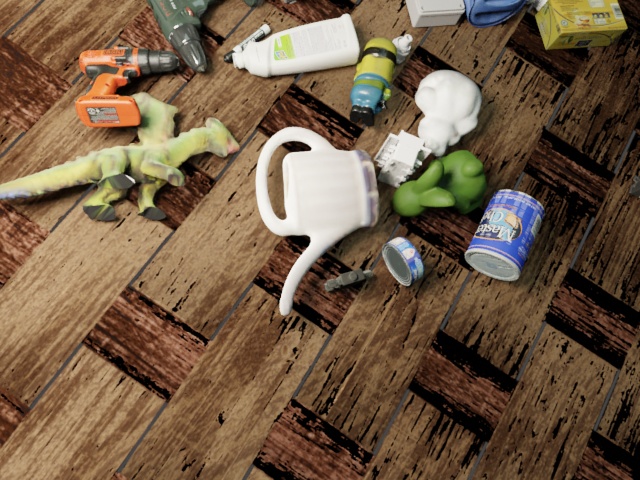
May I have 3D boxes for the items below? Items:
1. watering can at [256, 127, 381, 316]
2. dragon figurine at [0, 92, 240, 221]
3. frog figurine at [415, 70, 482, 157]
[{"bbox_3d":[0.003,-0.047,0.925,0.224,0.102,0.352,-5,73,-10],"label":"watering can"},{"bbox_3d":[-0.352,-0.167,0.931,0.410,0.119,0.248,2,56,-10],"label":"dragon figurine"},{"bbox_3d":[0.245,-0.253,1.022,0.136,0.121,0.162,38,59,-17],"label":"frog figurine"}]
